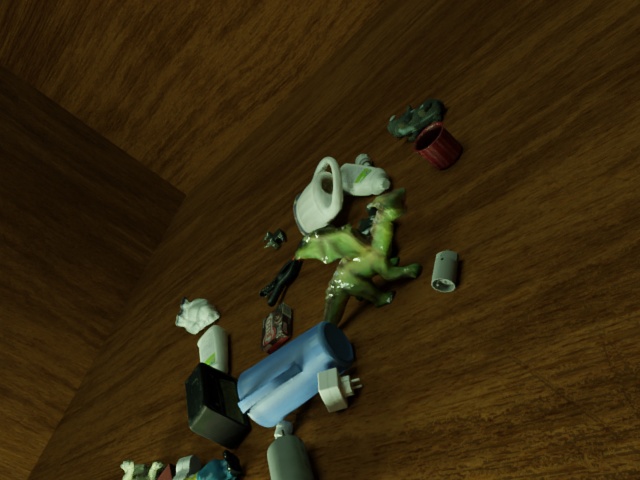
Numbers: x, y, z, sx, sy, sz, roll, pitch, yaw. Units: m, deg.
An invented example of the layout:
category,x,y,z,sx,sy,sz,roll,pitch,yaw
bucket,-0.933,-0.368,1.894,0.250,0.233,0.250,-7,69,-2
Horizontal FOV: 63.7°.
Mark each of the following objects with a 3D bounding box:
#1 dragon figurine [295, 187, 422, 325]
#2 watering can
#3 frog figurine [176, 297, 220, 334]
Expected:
category,x,y,z,sx,sy,sz,roll,pitch,yaw
dragon figurine,0.051,0.053,1.091,0.407,0.240,0.125,-44,28,14
watering can,0.005,-0.076,1.509,0.220,0.104,0.355,-44,41,51
frog figurine,-0.424,0.274,1.863,0.159,0.120,0.140,-1,35,17
